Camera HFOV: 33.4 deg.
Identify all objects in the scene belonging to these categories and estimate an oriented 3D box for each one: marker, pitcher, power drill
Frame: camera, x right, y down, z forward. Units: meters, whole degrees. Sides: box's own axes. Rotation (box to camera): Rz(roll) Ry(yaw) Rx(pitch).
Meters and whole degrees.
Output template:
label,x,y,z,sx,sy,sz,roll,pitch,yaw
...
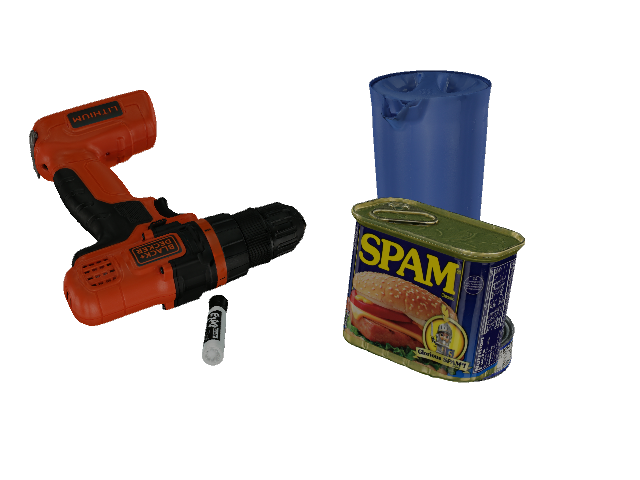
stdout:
label,x,y,z,sx,sy,sz,roll,pitch,yaw
marker,-0.096,0.079,0.979,0.020,0.020,0.121,0,20,-3
pitcher,0.130,-0.069,1.214,0.149,0.243,0.145,-5,22,-8
power drill,-0.127,-0.033,0.810,0.184,0.057,0.188,-19,52,-23

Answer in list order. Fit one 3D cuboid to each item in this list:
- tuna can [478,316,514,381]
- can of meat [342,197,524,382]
label,x,y,z,sx,sy,sz,roll,pitch,yaw
tuna can,0.128,0.090,0.951,0.086,0.034,0.086,-1,26,0
can of meat,0.063,0.029,0.636,0.102,0.084,0.057,20,23,35
